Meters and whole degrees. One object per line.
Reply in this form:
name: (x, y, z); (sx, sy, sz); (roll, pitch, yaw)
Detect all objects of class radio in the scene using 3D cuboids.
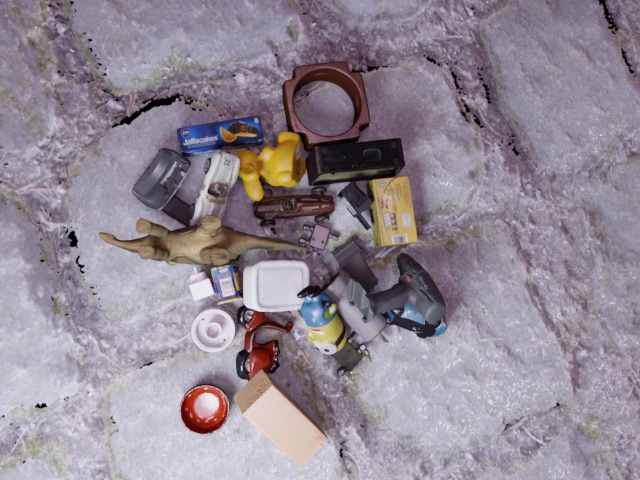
radio: (0.086, -0.189, 1.312); (0.230, 0.131, 0.073); (-8, 85, -10)

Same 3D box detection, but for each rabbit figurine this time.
rabbit figurine: (-0.133, -0.169, 1.284); (0.173, 0.121, 0.162); (8, 52, 15)

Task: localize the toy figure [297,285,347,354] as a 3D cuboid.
toy figure: (0.010, 0.187, 1.265); (0.089, 0.082, 0.180); (-27, 112, -22)

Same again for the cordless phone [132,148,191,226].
cordless phone: (-0.334, -0.118, 1.276); (0.184, 0.089, 0.146); (35, 79, -16)

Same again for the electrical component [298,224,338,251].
electrical component: (-0.003, -0.004, 1.336); (0.094, 0.021, 0.063); (17, 83, -8)

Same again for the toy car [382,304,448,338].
toy car: (0.237, 0.171, 1.327); (0.162, 0.109, 0.103); (20, 59, 4)

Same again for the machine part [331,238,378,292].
machine part: (0.094, 0.067, 1.338); (0.084, 0.039, 0.139); (-34, 89, -15)

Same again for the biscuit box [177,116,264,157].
biscuit box: (-0.240, -0.250, 1.301); (0.203, 0.059, 0.062); (-12, 87, -10)

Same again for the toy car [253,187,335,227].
toy car: (-0.063, -0.083, 1.320); (0.202, 0.053, 0.089); (-4, 82, -8)

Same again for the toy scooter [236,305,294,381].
toy scooter: (-0.128, 0.242, 1.268); (0.135, 0.075, 0.183); (3, 86, -20)

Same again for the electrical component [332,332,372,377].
electrical component: (0.075, 0.285, 1.309); (0.102, 0.045, 0.078); (-40, 93, -10)

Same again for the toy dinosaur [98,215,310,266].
toy dinosaur: (-0.248, 0.009, 1.206); (0.472, 0.198, 0.105); (4, 83, -9)

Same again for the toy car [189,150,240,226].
toy car: (-0.245, -0.110, 1.246); (0.073, 0.056, 0.201); (10, 109, -38)

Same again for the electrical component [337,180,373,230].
electrical component: (0.099, -0.085, 1.333); (0.048, 0.075, 0.119); (-40, 88, -10)

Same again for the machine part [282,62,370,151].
machine part: (0.013, -0.330, 1.337); (0.201, 0.087, 0.201); (-10, 88, -9)

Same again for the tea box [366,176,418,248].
tea box: (0.179, -0.069, 1.348); (0.098, 0.068, 0.169); (-5, 85, -11)

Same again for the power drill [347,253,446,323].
power drill: (0.171, 0.116, 1.258); (0.207, 0.232, 0.085); (-5, 124, -24)

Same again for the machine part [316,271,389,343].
machine part: (0.080, 0.163, 1.305); (0.079, 0.079, 0.243); (-44, 93, -10)
